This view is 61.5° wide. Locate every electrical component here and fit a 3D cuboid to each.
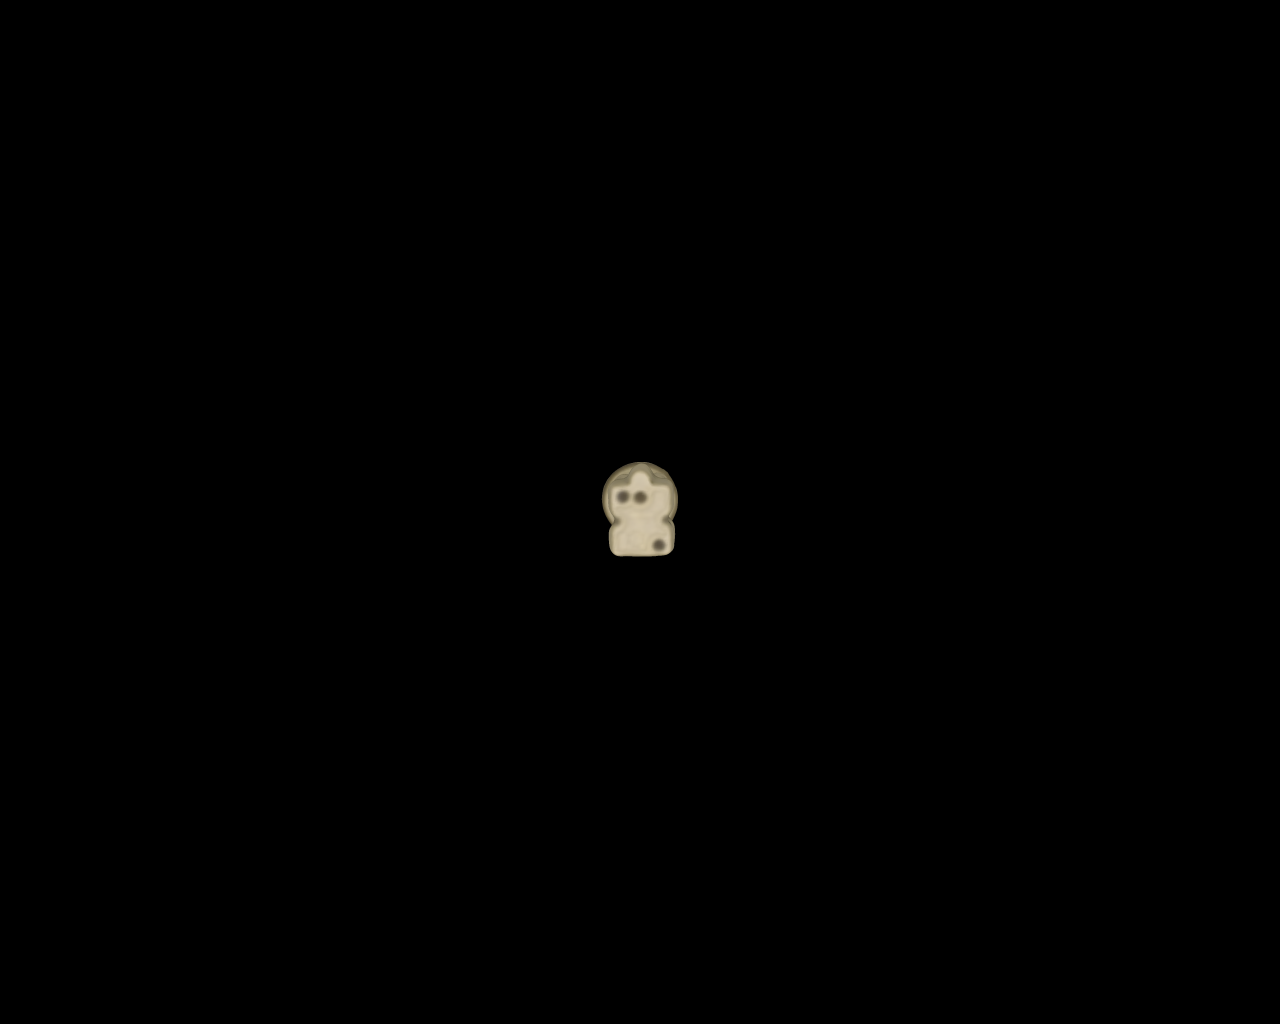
[{"bbox_3d":[0.001,-0.003,0.650,0.048,0.066,0.055,0,16,0],"label":"electrical component"}]
